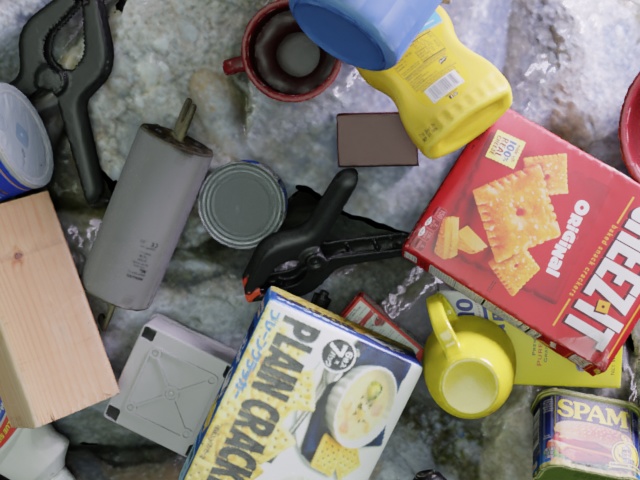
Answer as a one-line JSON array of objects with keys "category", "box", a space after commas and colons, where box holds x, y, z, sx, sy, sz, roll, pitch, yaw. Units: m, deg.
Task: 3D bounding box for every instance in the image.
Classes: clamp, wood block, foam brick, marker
[{"category": "clamp", "box": [-0.251, -0.148, 1.044, 0.164, 0.036, 0.210, 30, 103, -1]}, {"category": "wood block", "box": [-0.279, 0.068, 1.026, 0.090, 0.090, 0.206, -20, 92, -31]}, {"category": "foam brick", "box": [0.055, -0.096, 1.016, 0.078, 0.053, 0.051, -1, 98, 6]}, {"category": "clamp", "box": [-0.007, 0.001, 1.021, 0.171, 0.039, 0.120, -26, 124, 7]}, {"category": "marker", "box": [-0.019, 0.105, 1.065, 0.020, 0.020, 0.121, 24, 100, 1]}]

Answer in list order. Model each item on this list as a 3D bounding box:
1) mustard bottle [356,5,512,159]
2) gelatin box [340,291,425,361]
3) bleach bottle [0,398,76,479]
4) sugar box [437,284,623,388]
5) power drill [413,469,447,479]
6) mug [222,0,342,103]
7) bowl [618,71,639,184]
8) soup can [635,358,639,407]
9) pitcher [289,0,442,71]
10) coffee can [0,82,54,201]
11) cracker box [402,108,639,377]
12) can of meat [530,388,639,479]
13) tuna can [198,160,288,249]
[{"category": "mustard bottle", "box": [0.083, -0.170, 0.976, 0.096, 0.058, 0.192, -36, 65, 3]}, {"category": "gelatin box", "box": [0.050, 0.107, 1.055, 0.089, 0.030, 0.073, 40, 100, 0]}, {"category": "bleach bottle", "box": [-0.329, 0.151, 1.079, 0.102, 0.068, 0.251, -36, 95, 8]}, {"category": "sugar box", "box": [0.200, 0.092, 1.031, 0.176, 0.048, 0.093, 0, 98, 4]}, {"category": "power drill", "box": [0.181, 0.290, 1.023, 0.187, 0.057, 0.184, -14, 96, -15]}, {"category": "mug", "box": [-0.034, -0.172, 0.999, 0.117, 0.081, 0.093, -15, 96, 7]}, {"category": "bowl", "box": [0.353, -0.105, 0.986, 0.162, 0.055, 0.162, 1, 98, 5]}, {"category": "soup can", "box": [0.358, 0.142, 1.012, 0.102, 0.068, 0.068, -6, 97, 5]}, {"category": "pitcher", "box": [0.073, -0.275, 0.906, 0.149, 0.145, 0.242, 35, 78, -12]}, {"category": "coffee can", "box": [-0.338, -0.076, 1.002, 0.140, 0.102, 0.103, -19, 95, 13]}, {"category": "cracker box", "box": [0.206, -0.002, 0.977, 0.214, 0.072, 0.164, 32, 86, 10]}, {"category": "can of meat", "box": [0.252, 0.196, 1.011, 0.102, 0.084, 0.057, 11, 140, 0]}, {"category": "tuna can", "box": [-0.074, -0.035, 1.045, 0.086, 0.033, 0.086, 1, 98, 5]}]
